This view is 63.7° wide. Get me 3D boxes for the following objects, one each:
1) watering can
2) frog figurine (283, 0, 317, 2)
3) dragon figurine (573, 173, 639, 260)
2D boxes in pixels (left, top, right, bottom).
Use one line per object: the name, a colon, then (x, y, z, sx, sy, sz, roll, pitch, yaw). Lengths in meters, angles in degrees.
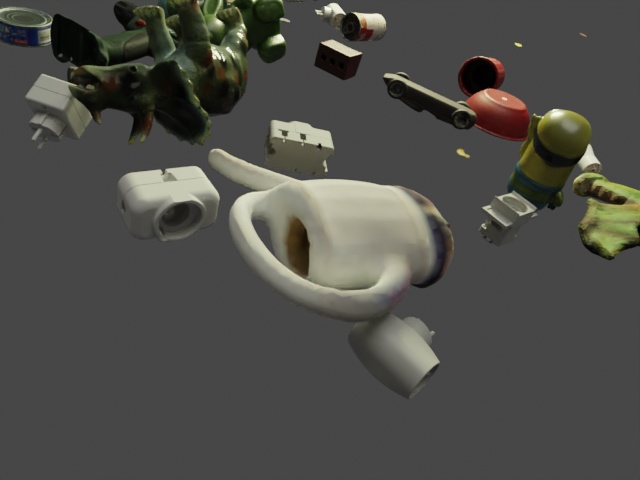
watering can: (0.002, -0.029, 0.578, 0.224, 0.102, 0.354, 0, 31, -26)
frog figurine: (-0.067, -0.714, 1.407, 0.137, 0.121, 0.162, 42, 27, 0)
dragon figurine: (0.515, 0.007, 0.779, 0.243, 0.119, 0.420, -3, 37, 0)
